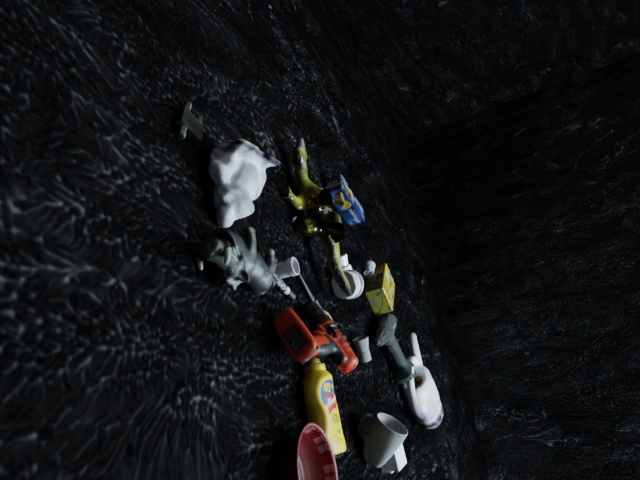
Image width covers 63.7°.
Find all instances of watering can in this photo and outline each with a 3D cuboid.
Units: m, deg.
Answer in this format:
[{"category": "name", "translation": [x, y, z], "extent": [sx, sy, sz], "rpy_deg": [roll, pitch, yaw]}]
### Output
[{"category": "watering can", "translation": [0.344, 0.487, 1.761], "extent": [0.354, 0.103, 0.222], "rpy_deg": [-63, 133, -64]}]

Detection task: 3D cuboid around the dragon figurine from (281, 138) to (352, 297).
[{"category": "dragon figurine", "translation": [0.004, -0.069, 1.362], "extent": [0.246, 0.122, 0.407], "rpy_deg": [-69, 140, -74]}]

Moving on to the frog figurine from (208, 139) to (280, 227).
[{"category": "frog figurine", "translation": [-0.161, -0.101, 0.961], "extent": [0.160, 0.123, 0.136], "rpy_deg": [-68, 162, -6]}]
